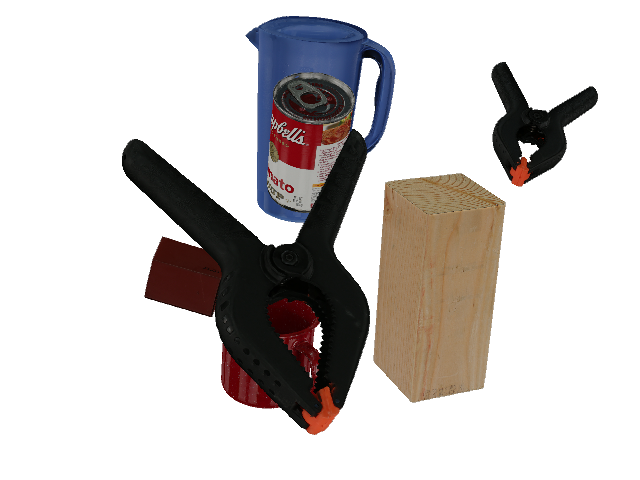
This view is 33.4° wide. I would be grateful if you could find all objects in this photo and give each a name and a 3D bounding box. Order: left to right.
[{"bbox_3d":[-0.144,0.039,1.147,0.078,0.051,0.053,17,29,-2],"label":"foam brick"},{"bbox_3d":[-0.034,0.016,0.651,0.164,0.210,0.036,1,-31,-17],"label":"clamp"},{"bbox_3d":[-0.040,0.103,0.967,0.117,0.081,0.093,26,32,37],"label":"mug"},{"bbox_3d":[-0.010,-0.082,0.907,0.068,0.102,0.068,4,44,-4],"label":"soup can"},{"bbox_3d":[-0.008,-0.148,1.324,0.144,0.243,0.149,-9,28,-29],"label":"pitcher"},{"bbox_3d":[0.117,0.047,1.078,0.090,0.206,0.091,-8,26,-22],"label":"wood block"},{"bbox_3d":[0.224,-0.131,1.164,0.120,0.039,0.171,20,49,17],"label":"clamp"}]
